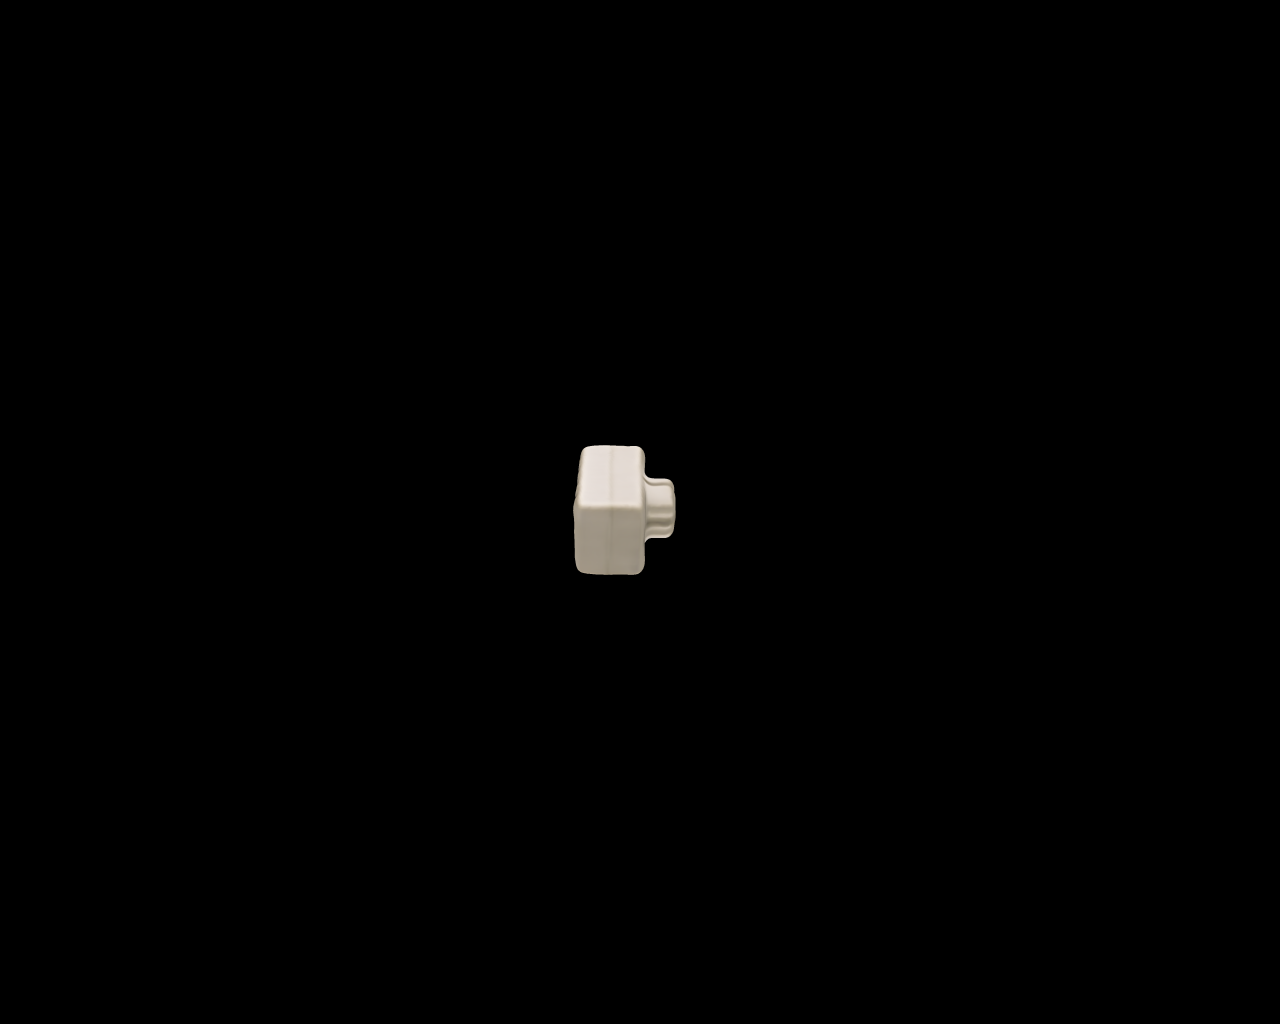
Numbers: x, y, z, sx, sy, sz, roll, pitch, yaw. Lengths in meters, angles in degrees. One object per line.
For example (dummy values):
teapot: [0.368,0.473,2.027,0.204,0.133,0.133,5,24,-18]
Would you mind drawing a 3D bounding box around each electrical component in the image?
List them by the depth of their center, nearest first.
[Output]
electrical component: [0.001,-0.003,0.650,0.076,0.047,0.083,0,29,0]
